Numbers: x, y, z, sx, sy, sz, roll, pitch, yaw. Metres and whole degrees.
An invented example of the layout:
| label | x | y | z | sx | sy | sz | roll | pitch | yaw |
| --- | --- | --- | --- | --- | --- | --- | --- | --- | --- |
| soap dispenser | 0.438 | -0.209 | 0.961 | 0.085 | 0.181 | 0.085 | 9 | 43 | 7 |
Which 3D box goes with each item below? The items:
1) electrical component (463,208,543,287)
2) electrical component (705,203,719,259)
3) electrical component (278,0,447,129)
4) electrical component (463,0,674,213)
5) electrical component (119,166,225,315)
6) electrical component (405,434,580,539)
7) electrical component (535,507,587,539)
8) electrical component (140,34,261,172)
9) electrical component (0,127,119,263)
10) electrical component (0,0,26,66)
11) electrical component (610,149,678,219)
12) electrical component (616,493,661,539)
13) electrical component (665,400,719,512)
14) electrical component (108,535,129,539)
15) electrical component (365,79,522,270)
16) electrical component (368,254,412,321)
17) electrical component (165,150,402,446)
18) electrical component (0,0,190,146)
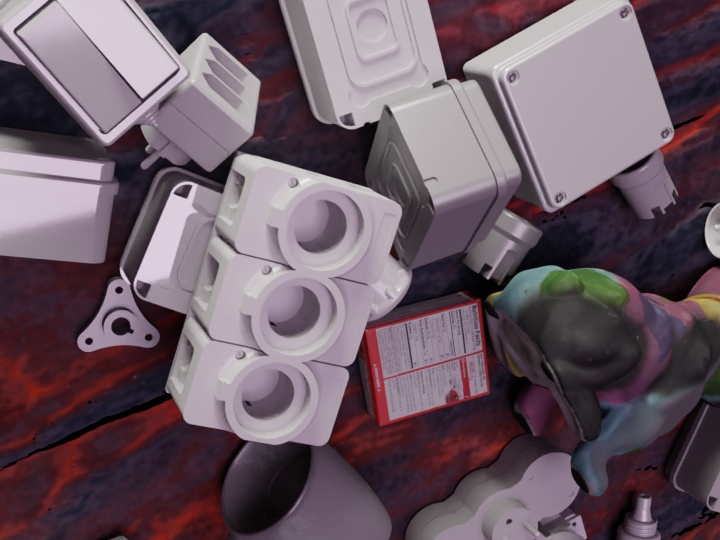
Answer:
| label | x | y | z | sx | sy | sz | roll | pitch | yaw |
| --- | --- | --- | --- | --- | --- | --- | --- | --- | --- |
| electrical component | 0.098 | -0.017 | 0.745 | 0.040 | 0.040 | 0.046 | 26 | 100 | -25 |
| electrical component | 0.310 | -0.046 | 0.815 | 0.077 | 0.044 | 0.079 | 2 | 103 | -22 |
| electrical component | -0.002 | -0.151 | 0.657 | 0.078 | 0.057 | 0.113 | -22 | 111 | -14 |
| electrical component | 0.141 | -0.113 | 0.724 | 0.109 | 0.056 | 0.108 | -31 | 113 | -11 |
| electrical component | -0.083 | -0.009 | 0.666 | 0.113 | 0.057 | 0.078 | 21 | 96 | -25 |
| electrical component | 0.105 | 0.182 | 0.783 | 0.138 | 0.074 | 0.052 | -35 | 114 | -9 |
| electrical component | 0.141 | 0.216 | 0.816 | 0.078 | 0.057 | 0.058 | -24 | 112 | -14 |
| electrical component | -0.103 | -0.088 | 0.636 | 0.077 | 0.065 | 0.047 | -38 | 118 | 24 |
| electrical component | -0.197 | -0.046 | 0.600 | 0.113 | 0.078 | 0.057 | 6 | 105 | -22 |
| electrical component | -0.190 | -0.144 | 0.590 | 0.089 | 0.050 | 0.055 | 10 | 100 | -24 |
| electrical component | 0.203 | -0.065 | 0.772 | 0.040 | 0.040 | 0.046 | -42 | 121 | -6 |
| electrical component | 0.223 | 0.209 | 0.858 | 0.035 | 0.035 | 0.061 | 0 | 102 | -21 |
| electrical component | 0.305 | 0.136 | 0.857 | 0.078 | 0.057 | 0.113 | 20 | 97 | -25 |
| electrical component | -0.156 | 0.210 | 0.706 | 0.043 | 0.043 | 0.062 | -29 | 114 | -11 |
| electrical component | 0.049 | -0.057 | 0.665 | 0.057 | 0.113 | 0.078 | -20 | 74 | -13 |
| electrical component | 0.000 | 0.000 | 0.709 | 0.062 | 0.048 | 0.048 | 43 | 87 | -16 |
| electrical component | -0.045 | 0.018 | 0.620 | 0.089 | 0.062 | 0.150 | 14 | 99 | -24 |
| electrical component | -0.135 | -0.110 | 0.559 | 0.062 | 0.061 | 0.096 | -43 | 117 | -7 |
